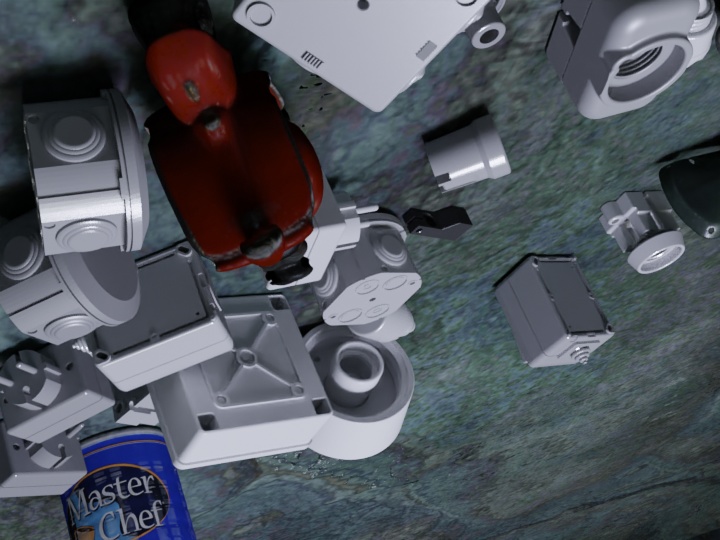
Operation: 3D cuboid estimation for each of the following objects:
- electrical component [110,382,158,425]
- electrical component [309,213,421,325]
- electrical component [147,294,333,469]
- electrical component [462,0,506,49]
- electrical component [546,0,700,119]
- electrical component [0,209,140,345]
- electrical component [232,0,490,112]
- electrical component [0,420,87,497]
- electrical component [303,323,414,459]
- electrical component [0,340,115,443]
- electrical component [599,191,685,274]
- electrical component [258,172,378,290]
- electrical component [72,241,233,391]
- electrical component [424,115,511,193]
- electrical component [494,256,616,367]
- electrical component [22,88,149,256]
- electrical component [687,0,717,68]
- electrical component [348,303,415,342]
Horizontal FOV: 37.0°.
[{"bbox_3d":[-0.153,0.093,0.817,0.055,0.048,0.066,18,133,-44],"label":"electrical component"},{"bbox_3d":[0.000,0.000,0.756,0.080,0.051,0.080,-19,154,-9],"label":"electrical component"},{"bbox_3d":[-0.091,0.077,0.763,0.109,0.108,0.056,-3,145,-35],"label":"electrical component"},{"bbox_3d":[0.050,-0.136,0.523,0.043,0.062,0.043,-19,154,-9],"label":"electrical component"},{"bbox_3d":[0.150,-0.133,0.613,0.054,0.059,0.095,-16,154,-14],"label":"electrical component"},{"bbox_3d":[-0.161,-0.001,0.591,0.051,0.080,0.080,-24,155,13],"label":"electrical component"},{"bbox_3d":[0.002,-0.128,0.473,0.100,0.048,0.100,30,128,-24],"label":"electrical component"},{"bbox_3d":[-0.241,0.135,0.823,0.077,0.047,0.066,-39,150,30],"label":"electrical component"},{"bbox_3d":[-0.008,0.090,0.862,0.108,0.108,0.060,-10,145,-26],"label":"electrical component"},{"bbox_3d":[-0.218,0.077,0.728,0.066,0.047,0.076,-27,155,8],"label":"electrical component"},{"bbox_3d":[0.234,-0.031,0.882,0.066,0.055,0.048,-4,149,-34],"label":"electrical component"},{"bbox_3d":[-0.025,-0.029,0.685,0.077,0.047,0.065,-11,153,-25],"label":"electrical component"},{"bbox_3d":[-0.138,0.035,0.697,0.096,0.061,0.061,-22,154,-3],"label":"electrical component"},{"bbox_3d":[0.068,-0.073,0.687,0.046,0.040,0.040,-20,155,8],"label":"electrical component"},{"bbox_3d":[0.166,0.043,0.920,0.062,0.096,0.061,-1,147,-38],"label":"electrical component"},{"bbox_3d":[-0.134,-0.047,0.526,0.051,0.080,0.080,-9,151,-17],"label":"electrical component"},{"bbox_3d":[0.197,-0.151,0.646,0.035,0.035,0.061,-20,152,-7],"label":"electrical component"},{"bbox_3d":[0.020,0.038,0.857,0.040,0.040,0.078,-33,153,21],"label":"electrical component"}]
